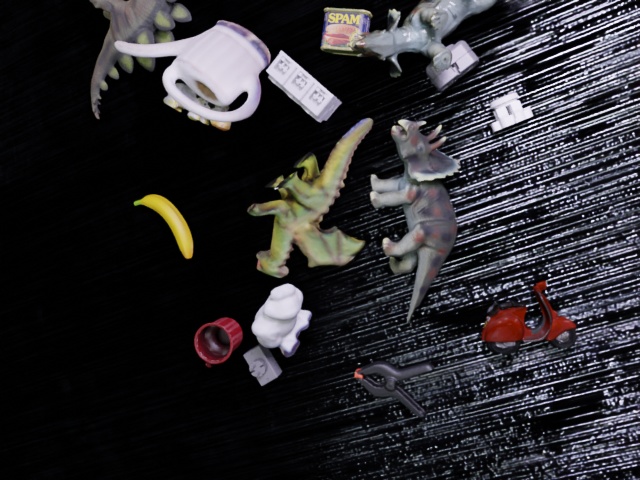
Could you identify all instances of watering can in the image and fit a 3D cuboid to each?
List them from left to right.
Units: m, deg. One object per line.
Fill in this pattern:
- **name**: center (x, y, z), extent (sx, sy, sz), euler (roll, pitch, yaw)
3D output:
- **watering can**: center (-0.258, -0.392, 1.115), extent (0.349, 0.102, 0.227), euler (36, 71, 11)

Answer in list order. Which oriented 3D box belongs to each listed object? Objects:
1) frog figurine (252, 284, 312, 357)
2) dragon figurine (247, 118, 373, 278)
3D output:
- **frog figurine**: center (-0.092, 0.155, 1.110), extent (0.139, 0.156, 0.124), euler (-43, 48, -19)
- **dragon figurine**: center (0.003, -0.057, 1.127), extent (0.407, 0.124, 0.241), euler (-33, 103, 15)
